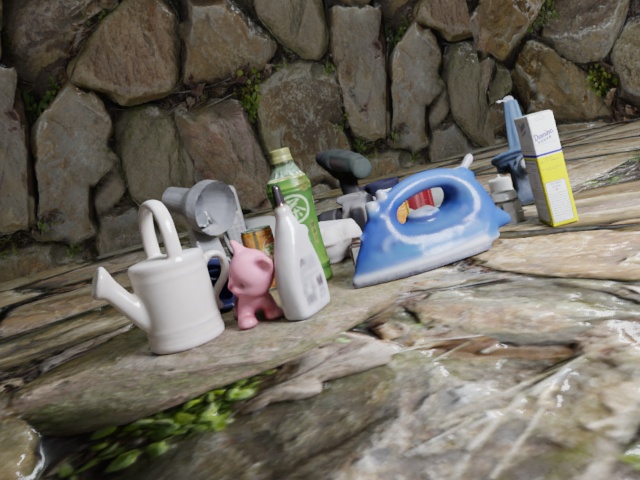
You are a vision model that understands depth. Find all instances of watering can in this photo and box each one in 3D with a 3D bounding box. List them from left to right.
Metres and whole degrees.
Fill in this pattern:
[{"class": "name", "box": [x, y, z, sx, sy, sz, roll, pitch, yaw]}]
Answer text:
[{"class": "watering can", "box": [-0.204, 0.044, 0.748, 0.100, 0.194, 0.173, -9, 10, 36]}]

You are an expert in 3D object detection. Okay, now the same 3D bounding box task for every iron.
[{"class": "iron", "box": [0.147, -0.033, 0.849, 0.259, 0.141, 0.118, -18, 9, -21]}]

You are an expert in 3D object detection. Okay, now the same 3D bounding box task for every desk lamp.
[{"class": "desk lamp", "box": [-0.276, -0.025, 1.298, 0.202, 0.213, 0.118, -7, 11, 42]}]

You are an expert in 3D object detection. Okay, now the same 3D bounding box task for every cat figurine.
[{"class": "cat figurine", "box": [-0.094, 0.052, 0.772, 0.067, 0.118, 0.127, -17, 8, -15]}]

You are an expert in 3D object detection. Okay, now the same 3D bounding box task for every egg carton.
[{"class": "egg carton", "box": [0.010, 0.004, 1.100, 0.107, 0.069, 0.149, -21, 10, -38]}]

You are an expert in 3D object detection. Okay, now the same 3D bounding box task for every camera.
[{"class": "camera", "box": [0.063, -0.053, 1.289, 0.136, 0.101, 0.143, -12, 8, 19]}]

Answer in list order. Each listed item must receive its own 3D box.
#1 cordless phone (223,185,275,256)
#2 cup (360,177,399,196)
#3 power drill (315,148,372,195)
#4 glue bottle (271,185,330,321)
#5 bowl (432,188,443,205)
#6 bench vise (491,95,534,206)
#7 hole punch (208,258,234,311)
[{"class": "cordless phone", "box": [-0.178, -0.055, 1.432, 0.148, 0.185, 0.094, -17, 8, -17]}, {"class": "cup", "box": [0.161, -0.109, 1.530, 0.117, 0.095, 0.092, -13, 8, 10]}, {"class": "power drill", "box": [0.065, -0.133, 1.453, 0.076, 0.208, 0.229, -18, 9, -24]}, {"class": "glue bottle", "box": [-0.035, 0.012, 0.742, 0.037, 0.173, 0.078, -10, 9, 31]}, {"class": "bowl", "box": [0.255, -0.097, 1.343, 0.167, 0.075, 0.167, -14, 8, 2]}, {"class": "bench vise", "box": [0.418, -0.189, 1.160, 0.121, 0.220, 0.207, -15, 8, -1]}, {"class": "hole punch", "box": [-0.178, 0.067, 0.918, 0.108, 0.091, 0.101, -13, 8, 12]}]
